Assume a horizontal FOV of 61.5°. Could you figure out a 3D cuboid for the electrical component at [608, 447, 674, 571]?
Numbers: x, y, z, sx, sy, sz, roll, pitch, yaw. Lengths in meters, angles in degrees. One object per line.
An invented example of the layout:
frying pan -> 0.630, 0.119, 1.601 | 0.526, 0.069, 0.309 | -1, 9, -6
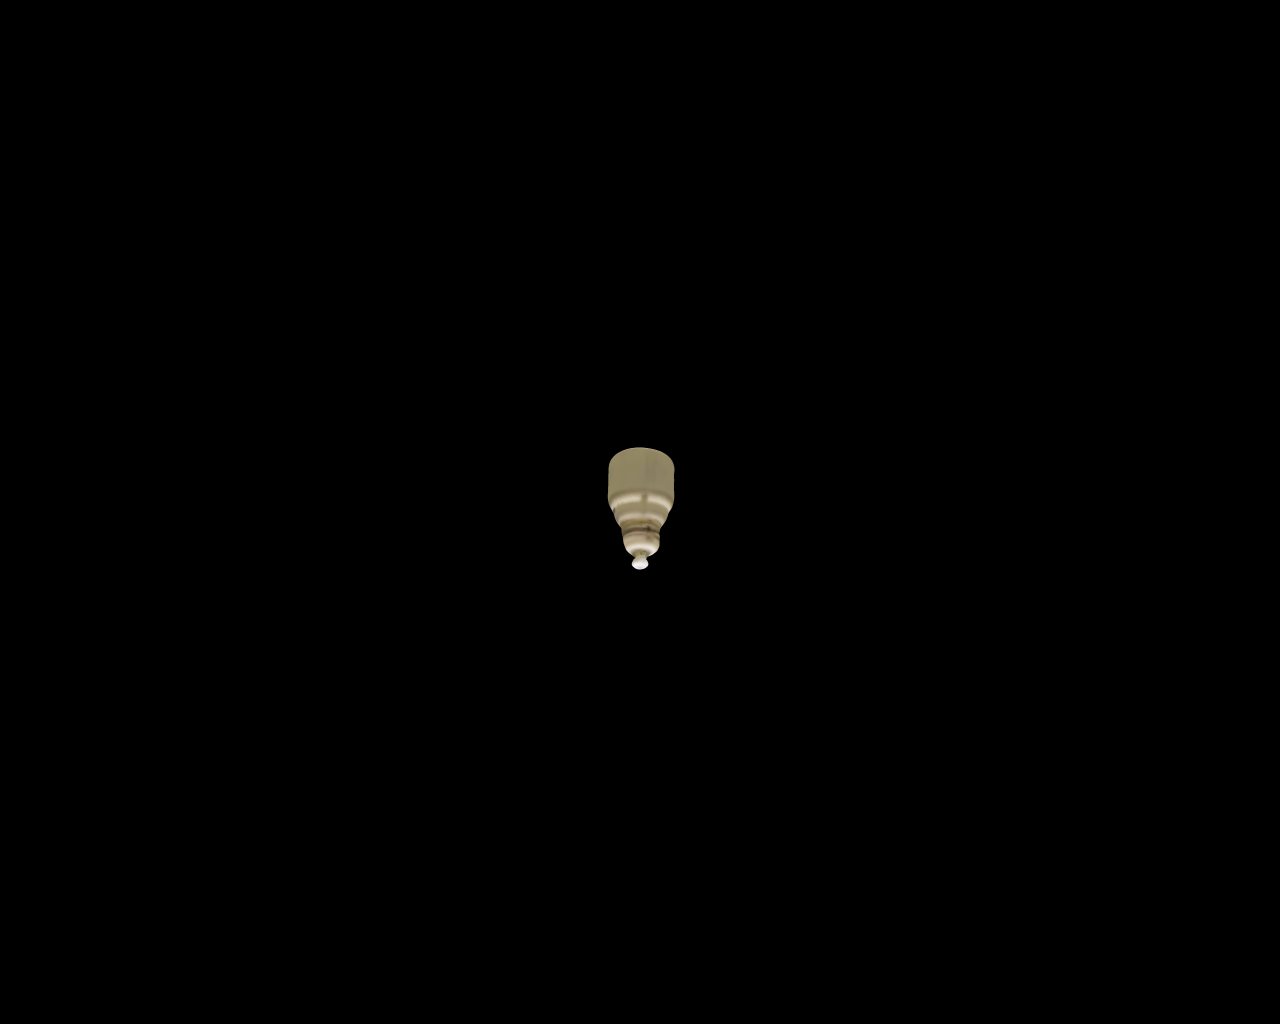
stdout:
electrical component -> 0.001, -0.003, 0.650 | 0.040, 0.078, 0.040 | 0, -24, 0
